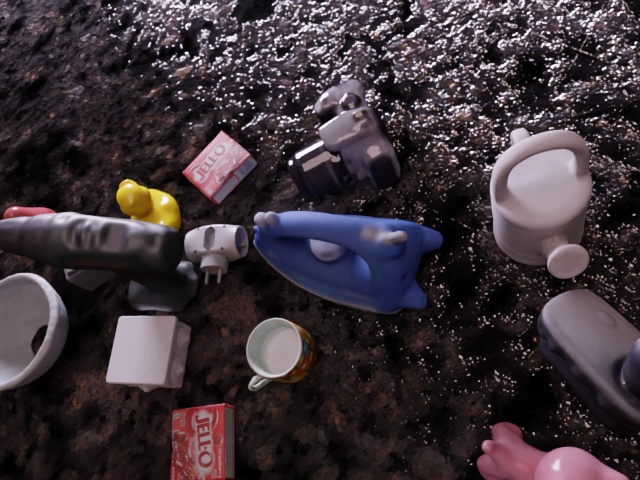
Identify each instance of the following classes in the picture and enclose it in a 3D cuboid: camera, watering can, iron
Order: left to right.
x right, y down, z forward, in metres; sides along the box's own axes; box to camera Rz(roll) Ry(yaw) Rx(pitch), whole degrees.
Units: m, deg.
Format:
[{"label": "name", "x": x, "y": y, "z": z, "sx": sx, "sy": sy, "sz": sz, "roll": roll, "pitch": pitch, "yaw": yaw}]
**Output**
[{"label": "iron", "x": 0.006, "y": 0.002, "z": 0.686, "sx": 0.257, "sy": 0.142, "sz": 0.119, "roll": 10, "pitch": 72, "yaw": 23}, {"label": "camera", "x": 0.019, "y": -0.127, "z": 0.760, "sx": 0.136, "sy": 0.101, "sz": 0.143, "roll": -27, "pitch": 62, "yaw": 7}, {"label": "watering can", "x": 0.233, "y": -0.045, "z": 0.596, "sx": 0.101, "sy": 0.194, "sz": 0.172, "roll": -35, "pitch": 61, "yaw": 3}]

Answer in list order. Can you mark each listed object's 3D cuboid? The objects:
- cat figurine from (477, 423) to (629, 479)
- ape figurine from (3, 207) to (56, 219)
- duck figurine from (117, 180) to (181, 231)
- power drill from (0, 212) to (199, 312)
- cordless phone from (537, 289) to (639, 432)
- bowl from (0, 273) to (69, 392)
[{"label": "cat figurine", "x": 0.211, "y": 0.218, "z": 0.535, "sx": 0.127, "sy": 0.118, "sz": 0.067, "roll": 20, "pitch": 76, "yaw": 26}, {"label": "ape figurine", "x": -0.449, "y": -0.022, "z": 0.885, "sx": 0.077, "sy": 0.092, "sz": 0.076, "roll": 22, "pitch": 76, "yaw": 26}, {"label": "duck figurine", "x": -0.256, "y": -0.046, "z": 0.830, "sx": 0.077, "sy": 0.086, "sz": 0.104, "roll": -39, "pitch": 61, "yaw": 0}, {"label": "power drill", "x": -0.261, "y": 0.028, "z": 0.730, "sx": 0.229, "sy": 0.209, "sz": 0.075, "roll": -1, "pitch": 68, "yaw": 19}, {"label": "cordless phone", "x": 0.272, "y": 0.097, "z": 0.526, "sx": 0.094, "sy": 0.185, "sz": 0.147, "roll": -41, "pitch": 61, "yaw": -1}, {"label": "bowl", "x": -0.421, "y": 0.137, "z": 0.817, "sx": 0.167, "sy": 0.075, "sz": 0.167, "roll": -7, "pitch": 66, "yaw": 17}]
